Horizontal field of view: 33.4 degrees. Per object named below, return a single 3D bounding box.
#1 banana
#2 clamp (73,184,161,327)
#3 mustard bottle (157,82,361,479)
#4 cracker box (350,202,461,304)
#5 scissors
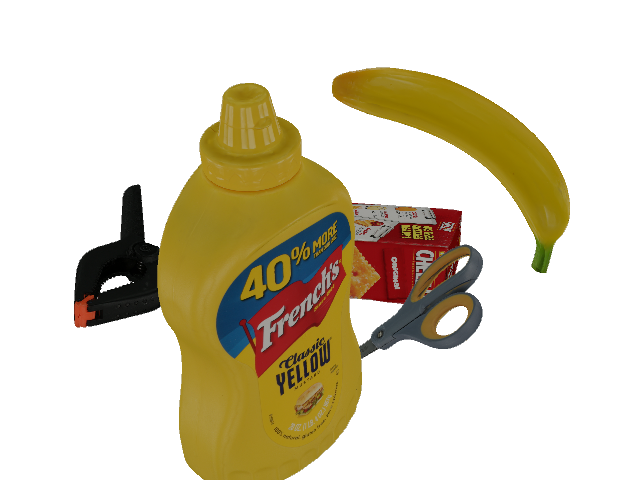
[{"bbox_3d":[0.100,-0.061,0.710,0.198,0.070,0.037,41,11,-5],"label":"banana"},{"bbox_3d":[-0.176,0.015,1.034,0.165,0.036,0.209,26,38,23],"label":"clamp"},{"bbox_3d":[-0.025,0.019,0.469,0.096,0.192,0.058,-31,45,-32],"label":"mustard bottle"},{"bbox_3d":[0.034,0.010,1.121,0.214,0.072,0.164,5,15,12],"label":"cracker box"},{"bbox_3d":[0.062,0.086,0.872,0.016,0.202,0.096,33,20,-30],"label":"scissors"}]
